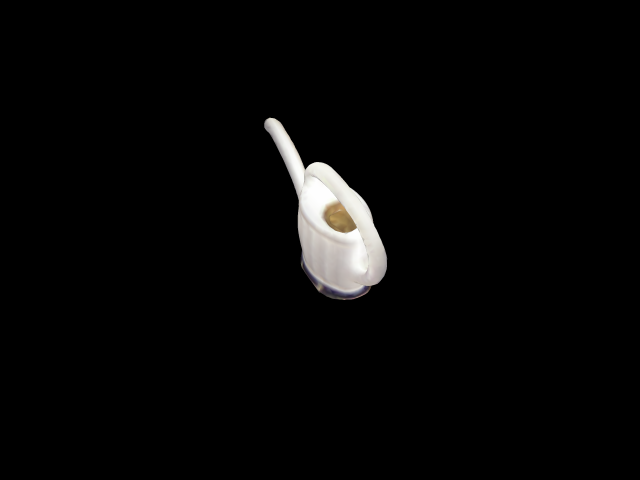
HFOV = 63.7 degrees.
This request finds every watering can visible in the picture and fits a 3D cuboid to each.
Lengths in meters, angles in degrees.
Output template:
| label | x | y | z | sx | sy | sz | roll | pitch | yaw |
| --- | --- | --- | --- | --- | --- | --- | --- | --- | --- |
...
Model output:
| label | x | y | z | sx | sy | sz | roll | pitch | yaw |
| --- | --- | --- | --- | --- | --- | --- | --- | --- | --- |
| watering can | 0.003 | -0.043 | 0.850 | 0.105 | 0.219 | 0.354 | -22 | 50 | -20 |
